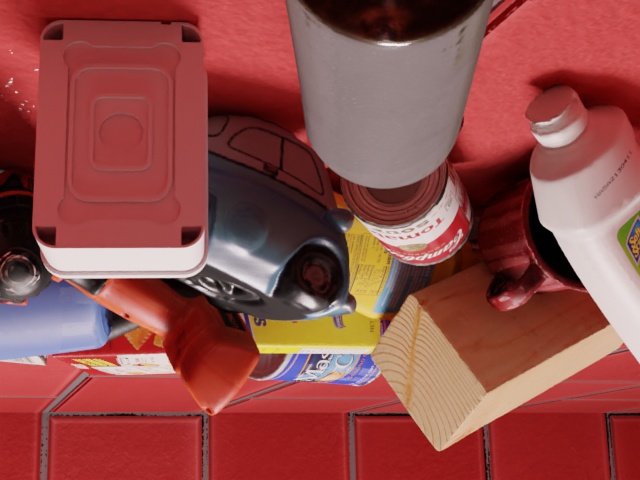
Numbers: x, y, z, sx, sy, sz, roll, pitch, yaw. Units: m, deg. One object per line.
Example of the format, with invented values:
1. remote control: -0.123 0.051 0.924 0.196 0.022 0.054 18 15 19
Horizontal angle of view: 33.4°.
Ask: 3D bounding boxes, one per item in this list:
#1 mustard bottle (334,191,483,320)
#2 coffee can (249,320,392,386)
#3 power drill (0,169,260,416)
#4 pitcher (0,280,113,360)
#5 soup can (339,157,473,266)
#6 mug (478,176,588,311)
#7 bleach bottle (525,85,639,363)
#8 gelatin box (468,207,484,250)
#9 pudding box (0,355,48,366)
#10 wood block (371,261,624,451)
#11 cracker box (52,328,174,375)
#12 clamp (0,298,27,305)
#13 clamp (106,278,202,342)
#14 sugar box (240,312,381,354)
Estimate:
1. mustard bottle: 0.041 0.011 0.779 0.191 0.096 0.058 5 -162 -29
2. coffee can: -0.008 0.098 1.111 0.140 0.103 0.103 10 162 -41
3. power drill: -0.127 0.031 0.652 0.187 0.057 0.184 38 -176 -21
4. pitcher: -0.277 0.029 0.780 0.242 0.149 0.145 -3 146 -7
5. soup can: 0.056 -0.027 0.674 0.068 0.068 0.102 -5 165 15
6. mug: 0.153 0.002 0.724 0.093 0.117 0.082 40 162 -8
7. bleach bottle: 0.199 -0.002 0.646 0.068 0.102 0.250 13 151 52
8. gelatin box: 0.136 -0.002 0.865 0.073 0.030 0.089 -8 165 25
9. pudding box: -0.270 0.051 0.874 0.113 0.090 0.039 8 155 2
10. wood block: 0.153 0.062 0.803 0.205 0.090 0.091 -22 154 -32
11. cracker box: -0.175 0.109 1.209 0.213 0.072 0.164 -1 166 2
12. clamp: -0.284 0.018 0.647 0.209 0.036 0.165 9 170 -40
13. clamp: -0.107 0.028 0.870 0.171 0.120 0.039 -11 128 4
14. sugar box: -0.037 0.053 0.940 0.176 0.093 0.048 1 165 -14
